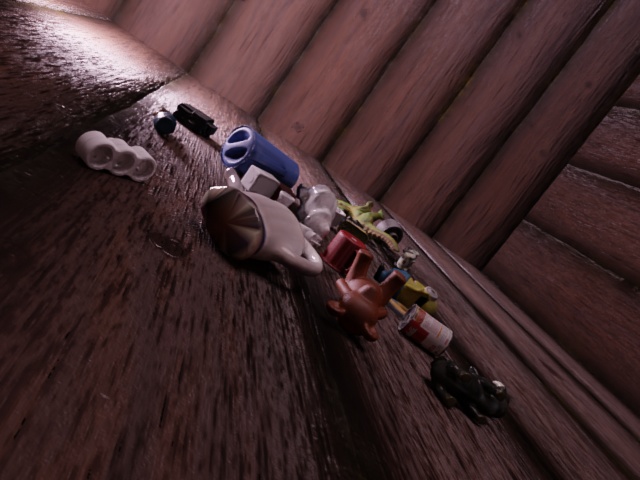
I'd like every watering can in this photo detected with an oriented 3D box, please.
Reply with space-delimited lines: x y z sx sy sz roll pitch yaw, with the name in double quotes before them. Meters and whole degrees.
"watering can" -0.136 -0.049 0.968 0.352 0.103 0.223 43 14 28

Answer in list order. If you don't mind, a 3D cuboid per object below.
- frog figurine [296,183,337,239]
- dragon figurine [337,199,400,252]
"frog figurine" 0.004 -0.069 1.376 0.122 0.135 0.162 8 24 -33
"dragon figurine" 0.117 -0.074 1.869 0.242 0.120 0.417 12 19 -22
